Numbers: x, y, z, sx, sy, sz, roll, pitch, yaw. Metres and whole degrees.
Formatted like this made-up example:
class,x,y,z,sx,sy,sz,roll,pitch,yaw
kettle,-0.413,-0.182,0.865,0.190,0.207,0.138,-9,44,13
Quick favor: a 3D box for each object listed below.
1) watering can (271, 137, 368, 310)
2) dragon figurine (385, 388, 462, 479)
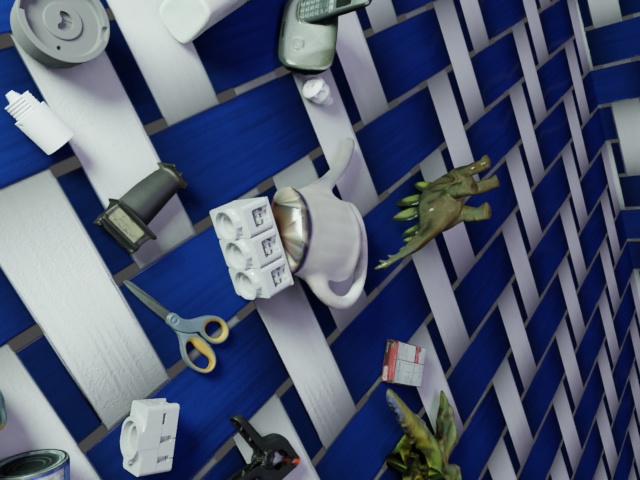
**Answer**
class,x,y,z,sx,sy,sz,roll,pitch,yaw
watering can,0.003,-0.048,0.945,0.223,0.103,0.352,12,68,-44
dragon figurine,0.250,0.446,1.171,0.247,0.121,0.405,-42,119,-57
